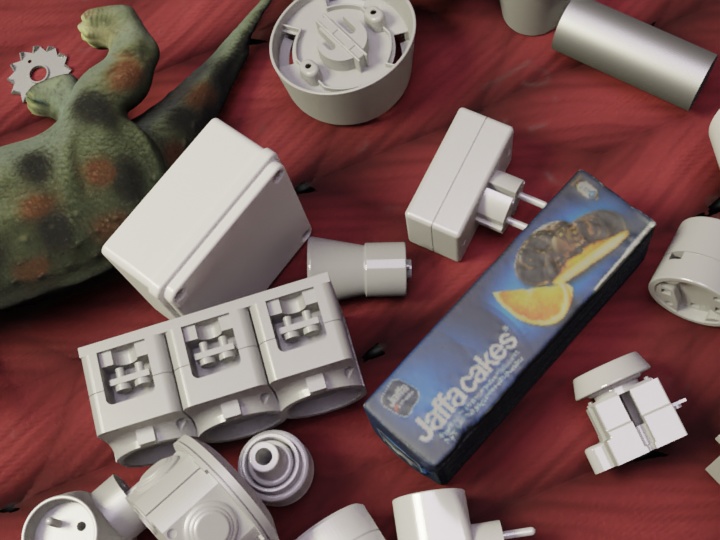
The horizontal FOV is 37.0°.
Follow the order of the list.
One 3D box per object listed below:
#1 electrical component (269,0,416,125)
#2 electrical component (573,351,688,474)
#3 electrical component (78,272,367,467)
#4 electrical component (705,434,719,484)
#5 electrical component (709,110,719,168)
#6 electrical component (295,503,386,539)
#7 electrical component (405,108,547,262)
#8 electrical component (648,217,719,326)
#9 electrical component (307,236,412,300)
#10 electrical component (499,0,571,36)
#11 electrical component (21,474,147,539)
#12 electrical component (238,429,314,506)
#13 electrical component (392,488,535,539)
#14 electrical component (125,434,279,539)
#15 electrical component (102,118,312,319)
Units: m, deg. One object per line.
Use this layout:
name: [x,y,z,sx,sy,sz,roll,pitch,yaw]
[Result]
electrical component: [-0.010,-0.148,0.725,0.099,0.064,0.099,-2,70,5]
electrical component: [0.157,0.082,0.637,0.066,0.048,0.055,-24,78,-2]
electrical component: [-0.077,0.065,0.642,0.150,0.089,0.061,-17,70,0]
electrical component: [0.284,0.059,0.599,0.186,0.105,0.060,-39,71,-8]
electrical component: [0.266,-0.079,0.656,0.099,0.099,0.064,-15,63,0]
electrical component: [-0.037,0.201,0.610,0.138,0.052,0.073,-32,70,-6]
electrical component: [0.081,-0.047,0.688,0.076,0.047,0.083,24,75,13]
electrical component: [0.211,0.000,0.655,0.055,0.055,0.047,24,71,13]
electrical component: [0.000,0.000,0.684,0.065,0.044,0.044,-1,70,0]
electrical component: [0.110,-0.211,0.727,0.043,0.077,0.079,-27,70,-3]
electrical component: [-0.148,0.147,0.627,0.079,0.077,0.044,-41,71,-9]
electrical component: [-0.051,0.115,0.636,0.043,0.062,0.043,-2,71,5]
electrical component: [0.063,0.165,0.617,0.079,0.044,0.077,-9,70,2]
electrical component: [-0.086,0.134,0.591,0.051,0.080,0.080,-41,71,-20]
electrical component: [-0.090,-0.019,0.664,0.056,0.108,0.108,34,77,19]
